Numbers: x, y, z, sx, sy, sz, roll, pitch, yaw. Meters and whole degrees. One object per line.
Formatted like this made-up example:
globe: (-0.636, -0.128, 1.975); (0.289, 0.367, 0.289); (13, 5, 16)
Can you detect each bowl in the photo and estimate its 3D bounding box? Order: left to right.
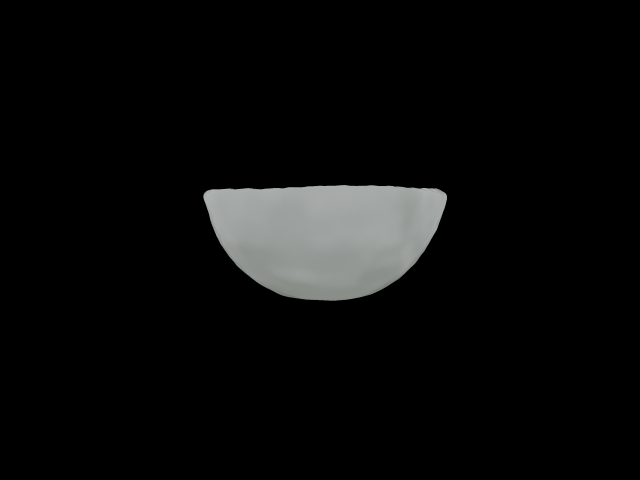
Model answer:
bowl: (0.004, 0.001, 0.400); (0.167, 0.075, 0.167); (0, 3, 0)
